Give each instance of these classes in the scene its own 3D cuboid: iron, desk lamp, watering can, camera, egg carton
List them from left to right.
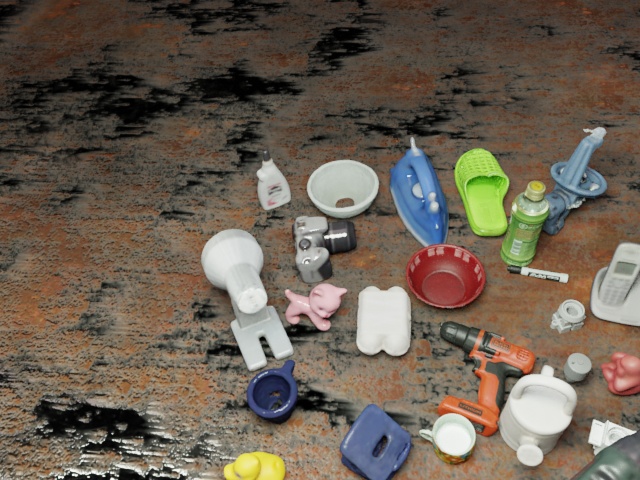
[{"bbox_3d":[-0.139,0.111,1.115,0.118,0.214,0.202,-23,53,-11],"label":"desk lamp"},{"bbox_3d":[0.012,0.004,1.254,0.137,0.101,0.143,-8,51,0],"label":"camera"},{"bbox_3d":[0.128,0.161,1.138,0.107,0.069,0.150,0,52,6],"label":"egg carton"},{"bbox_3d":[0.236,-0.105,1.290,0.118,0.142,0.258,-12,52,-3],"label":"iron"},{"bbox_3d":[0.359,0.283,0.937,0.101,0.194,0.173,-2,52,5],"label":"watering can"}]

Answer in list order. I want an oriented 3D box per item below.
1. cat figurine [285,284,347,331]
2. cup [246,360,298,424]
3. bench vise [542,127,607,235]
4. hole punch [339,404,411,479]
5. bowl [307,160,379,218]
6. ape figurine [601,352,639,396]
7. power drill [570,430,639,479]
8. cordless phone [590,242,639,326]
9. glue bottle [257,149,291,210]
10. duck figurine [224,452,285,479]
[{"bbox_3d":[-0.010,0.123,1.152,0.127,0.118,0.067,8,53,13],"label":"cat figurine"},{"bbox_3d":[-0.075,0.284,1.047,0.091,0.095,0.118,19,56,20],"label":"cup"},{"bbox_3d":[0.542,-0.120,1.218,0.121,0.220,0.208,24,58,23],"label":"bench vise"},{"bbox_3d":[0.098,0.351,0.977,0.100,0.091,0.109,27,60,25],"label":"hole punch"},{"bbox_3d":[0.056,-0.108,1.354,0.167,0.075,0.167,-3,52,4],"label":"bowl"},{"bbox_3d":[0.545,0.234,1.020,0.076,0.092,0.078,30,60,26],"label":"ape figurine"},{"bbox_3d":[0.414,0.371,0.852,0.230,0.209,0.075,-30,55,-17],"label":"power drill"},{"bbox_3d":[0.600,0.079,1.076,0.147,0.185,0.094,7,53,12],"label":"cordless phone"},{"bbox_3d":[-0.115,-0.145,1.340,0.078,0.173,0.037,-25,53,-13],"label":"glue bottle"},{"bbox_3d":[-0.114,0.391,0.972,0.104,0.086,0.077,-11,51,-3],"label":"duck figurine"}]
